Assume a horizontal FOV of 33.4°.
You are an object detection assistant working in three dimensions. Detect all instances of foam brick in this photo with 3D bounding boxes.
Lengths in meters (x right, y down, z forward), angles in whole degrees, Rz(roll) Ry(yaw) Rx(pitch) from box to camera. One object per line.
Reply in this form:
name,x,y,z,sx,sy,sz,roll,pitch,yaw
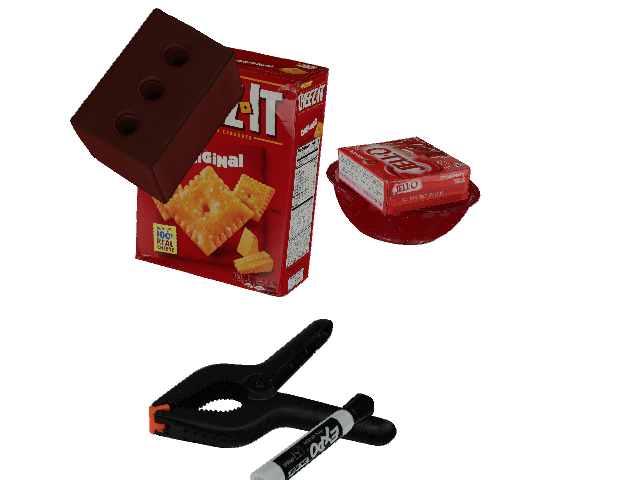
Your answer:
foam brick,-0.084,-0.070,0.563,0.053,0.078,0.051,31,-13,10

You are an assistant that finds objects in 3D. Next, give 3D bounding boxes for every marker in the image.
marker,-0.002,0.140,0.749,0.020,0.020,0.120,0,21,43

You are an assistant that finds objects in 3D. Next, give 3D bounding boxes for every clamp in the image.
clamp,-0.046,0.145,0.952,0.209,0.036,0.165,-14,37,-25

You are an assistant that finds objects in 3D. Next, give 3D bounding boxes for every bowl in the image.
bowl,0.083,-0.038,1.118,0.162,0.055,0.162,6,23,-3

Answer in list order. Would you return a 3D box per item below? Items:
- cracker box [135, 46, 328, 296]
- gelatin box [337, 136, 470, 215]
cracker box,-0.088,-0.068,1.004,0.164,0.214,0.072,15,25,20
gelatin box,0.064,-0.053,0.835,0.073,0.030,0.089,-10,25,-21
